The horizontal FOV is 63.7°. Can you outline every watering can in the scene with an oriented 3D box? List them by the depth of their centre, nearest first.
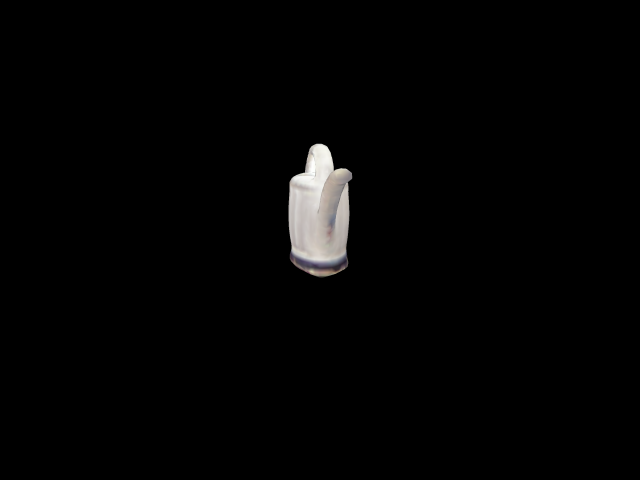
[{"bbox_3d":[0.003,-0.043,0.850,0.104,0.222,0.351,-1,13,-7],"label":"watering can"}]
